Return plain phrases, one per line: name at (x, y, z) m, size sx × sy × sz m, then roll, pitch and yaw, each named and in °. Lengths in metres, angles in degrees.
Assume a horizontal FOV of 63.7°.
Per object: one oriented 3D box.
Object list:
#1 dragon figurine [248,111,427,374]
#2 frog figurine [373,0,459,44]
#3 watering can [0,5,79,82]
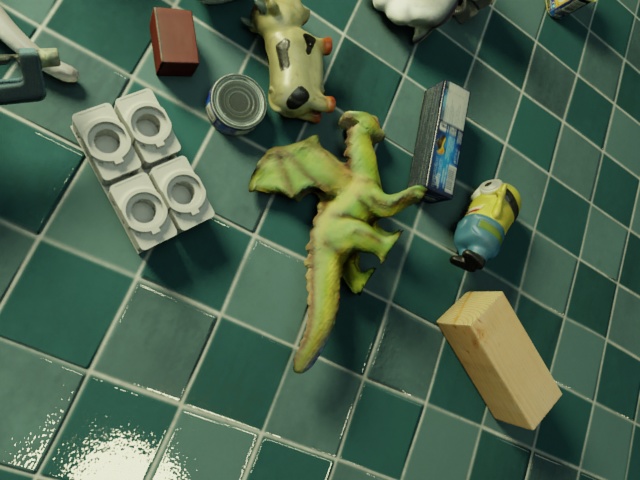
dragon figurine at (0.002, -0.039, 0.770) m, size 0.243 × 0.120 × 0.416 m, roll 36°, pitch 67°, yaw 2°
frog figurine at (0.153, -0.428, 0.865) m, size 0.158 × 0.124 × 0.137 m, roll 31°, pitch 91°, yaw -30°
watering can at (-0.455, -0.305, 0.581) m, size 0.347 × 0.103 × 0.225 m, roll 4°, pitch 85°, yaw -36°
